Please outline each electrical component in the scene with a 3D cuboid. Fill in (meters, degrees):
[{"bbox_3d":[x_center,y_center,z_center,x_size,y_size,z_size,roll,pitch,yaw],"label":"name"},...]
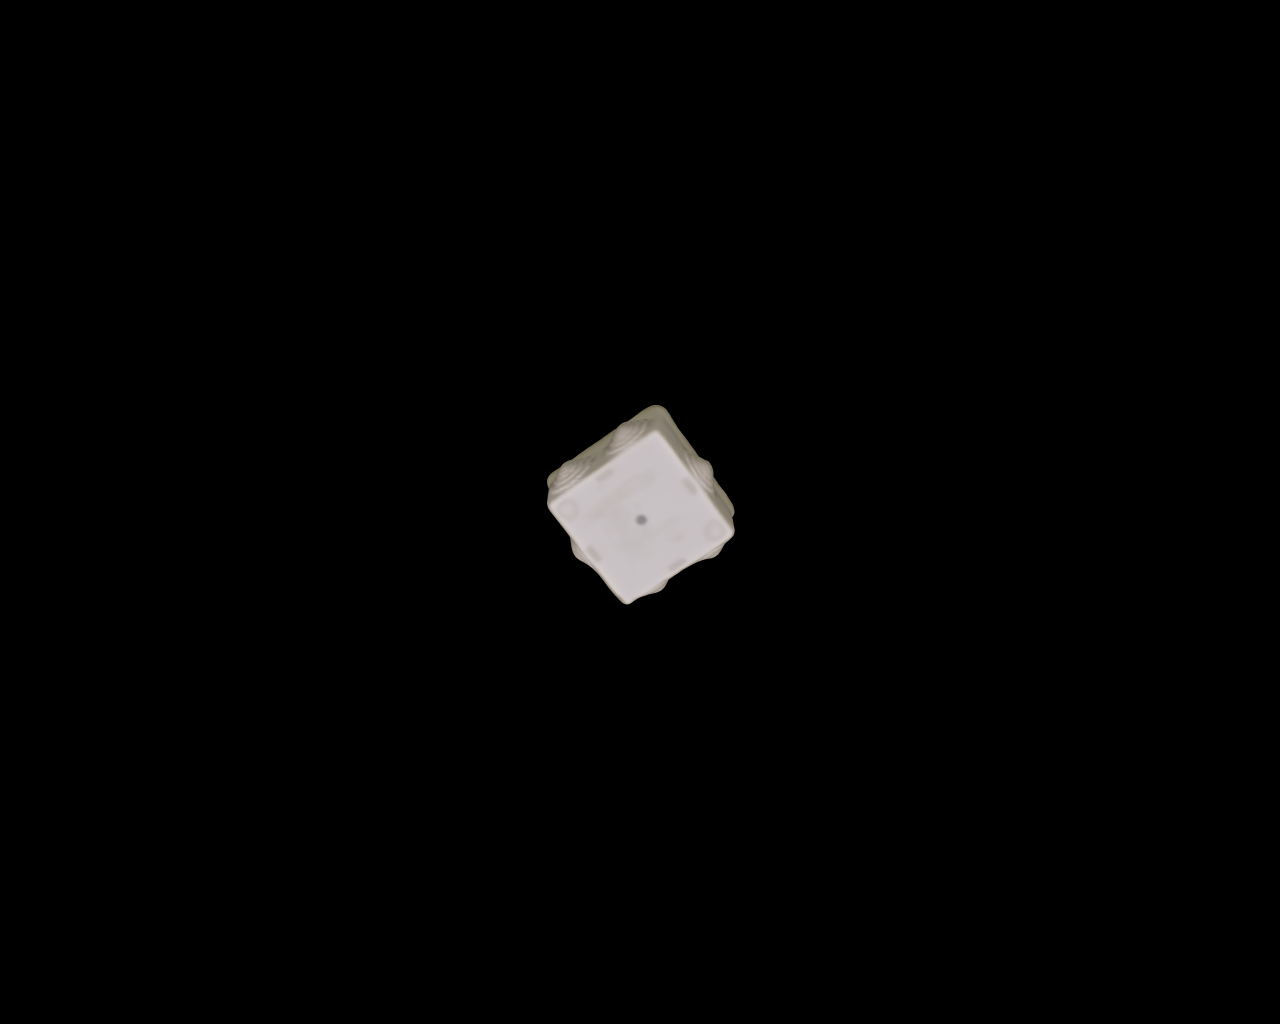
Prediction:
[{"bbox_3d":[0.001,-0.003,0.650,0.099,0.099,0.048,-33,16,11],"label":"electrical component"}]
